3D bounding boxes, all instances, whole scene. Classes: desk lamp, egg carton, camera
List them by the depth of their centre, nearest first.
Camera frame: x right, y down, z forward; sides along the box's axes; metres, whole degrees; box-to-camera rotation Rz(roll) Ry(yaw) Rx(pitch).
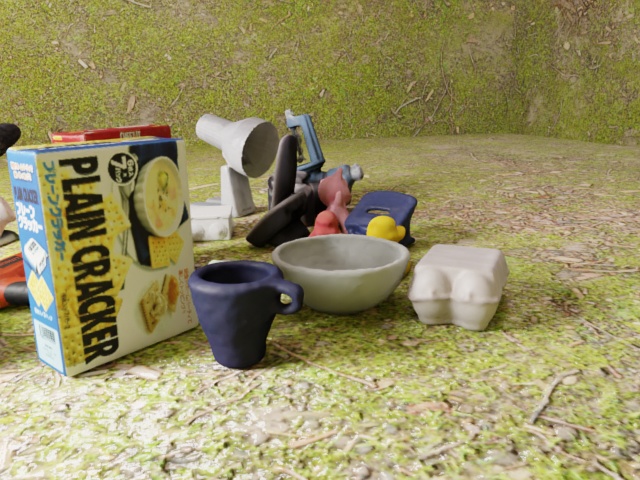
[{"bbox_3d":[0.168,0.052,0.687,0.107,0.069,0.151,5,16,21],"label":"egg carton"},{"bbox_3d":[-0.033,-0.091,1.173,0.137,0.101,0.143,-5,16,-16],"label":"camera"},{"bbox_3d":[-0.189,-0.157,1.212,0.202,0.214,0.118,9,18,32],"label":"desk lamp"}]

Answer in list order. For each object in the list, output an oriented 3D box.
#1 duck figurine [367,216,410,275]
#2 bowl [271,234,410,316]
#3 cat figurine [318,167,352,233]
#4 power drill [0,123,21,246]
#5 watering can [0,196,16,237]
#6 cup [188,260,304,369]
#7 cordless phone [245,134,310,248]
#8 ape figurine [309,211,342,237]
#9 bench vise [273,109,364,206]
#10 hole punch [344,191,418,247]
[{"bbox_3d":[0.085,0.009,0.820,0.105,0.086,0.077,-12,18,-36],"label":"duck figurine"},{"bbox_3d":[0.026,0.047,0.701,0.167,0.075,0.167,-1,15,0],"label":"bowl"},{"bbox_3d":[0.030,-0.077,1.084,0.067,0.118,0.127,-2,15,-3],"label":"cat figurine"},{"bbox_3d":[-0.596,-0.094,1.003,0.075,0.208,0.230,1,15,9],"label":"power drill"},{"bbox_3d":[-0.499,-0.020,0.748,0.100,0.194,0.173,12,20,41],"label":"watering can"},{"bbox_3d":[-0.067,0.076,0.556,0.117,0.095,0.092,6,16,24],"label":"cup"},{"bbox_3d":[-0.073,-0.086,0.991,0.094,0.185,0.148,2,15,10],"label":"cordless phone"},{"bbox_3d":[0.008,0.003,0.834,0.077,0.092,0.076,5,16,21],"label":"ape figurine"},{"bbox_3d":[-0.009,-0.176,1.261,0.207,0.220,0.121,-1,15,1],"label":"bench vise"},{"bbox_3d":[0.103,-0.031,0.958,0.108,0.091,0.101,8,17,30],"label":"hole punch"}]
